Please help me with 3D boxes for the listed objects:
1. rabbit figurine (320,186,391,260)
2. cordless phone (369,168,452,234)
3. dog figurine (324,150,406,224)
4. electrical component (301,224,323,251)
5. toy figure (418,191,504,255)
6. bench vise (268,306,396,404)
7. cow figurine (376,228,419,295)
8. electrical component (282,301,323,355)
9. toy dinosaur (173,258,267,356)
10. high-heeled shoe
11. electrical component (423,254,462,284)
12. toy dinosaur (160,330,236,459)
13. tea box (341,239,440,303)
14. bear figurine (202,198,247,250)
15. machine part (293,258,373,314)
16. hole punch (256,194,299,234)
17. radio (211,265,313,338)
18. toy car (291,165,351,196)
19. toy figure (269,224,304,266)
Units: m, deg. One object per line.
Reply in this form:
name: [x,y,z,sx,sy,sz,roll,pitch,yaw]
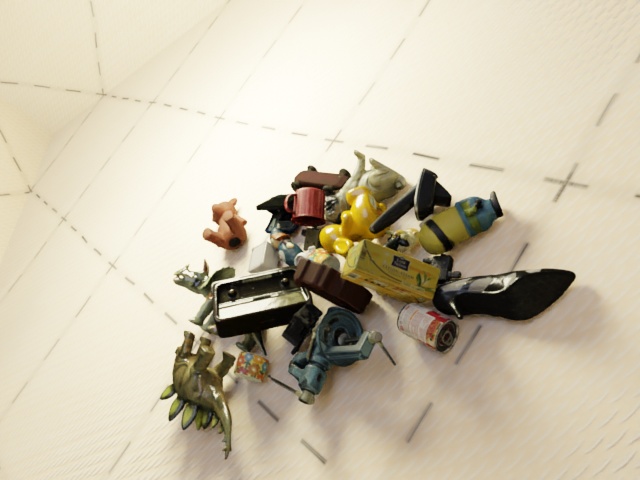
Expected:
rabbit figurine: [0.078,-0.015,1.265,0.173,0.121,0.162,-26,52,24]
cordless phone: [0.192,-0.064,1.178,0.184,0.146,0.089,-38,78,5]
dog figurine: [0.110,-0.104,1.334,0.173,0.121,0.190,37,101,53]
electrical component: [-0.004,-0.004,1.384,0.102,0.045,0.078,3,90,45]
toy figure: [0.290,-0.034,1.116,0.180,0.082,0.089,-23,28,16]
bench vise: [0.033,0.228,1.098,0.241,0.128,0.223,-22,26,52]
cow figurine: [0.156,0.033,1.174,0.068,0.098,0.167,7,65,51]
electrical component: [-0.047,0.203,1.217,0.075,0.048,0.119,-38,-17,-51]
toy dinosaur: [-0.222,0.166,1.394,0.405,0.131,0.192,14,70,39]
high-heeled shoe: [0.338,0.091,1.016,0.249,0.086,0.145,-18,15,8]
electrical component: [0.254,0.059,1.124,0.094,0.021,0.063,-4,58,42]
toy dinosaur: [-0.288,0.353,1.301,0.472,0.105,0.198,15,81,60]
tea box: [0.139,0.067,1.072,0.098,0.169,0.068,142,147,-69]
bear figurine: [-0.290,-0.064,1.616,0.120,0.131,0.196,-36,48,9]
machine part: [0.026,0.104,1.180,0.180,0.179,0.056,15,74,46]
hole punch: [-0.099,-0.075,1.499,0.142,0.092,0.116,-2,24,40]
radio: [-0.139,0.143,1.277,0.230,0.073,0.131,-10,44,-10]
toy car: [0.004,-0.159,1.487,0.202,0.053,0.089,14,51,45]
toy figure: [-0.091,0.016,1.412,0.155,0.058,0.064,45,127,37]
